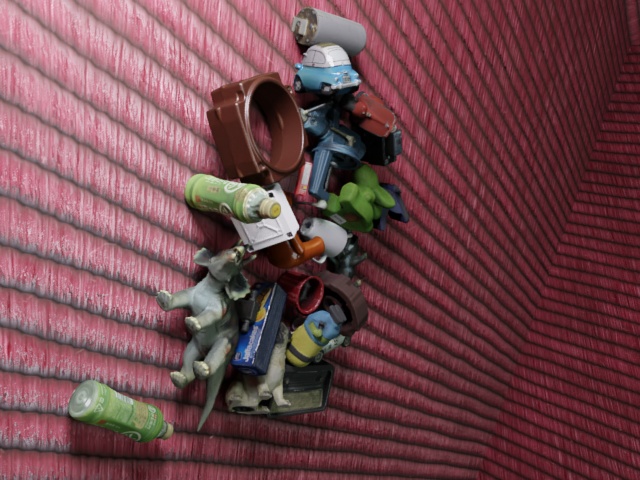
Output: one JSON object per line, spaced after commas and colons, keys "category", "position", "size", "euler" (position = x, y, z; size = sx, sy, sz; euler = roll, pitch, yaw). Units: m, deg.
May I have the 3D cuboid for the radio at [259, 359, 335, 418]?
{"category": "radio", "position": [-0.064, 0.366, 1.359], "size": [0.229, 0.073, 0.131], "euler": [14, 92, -51]}

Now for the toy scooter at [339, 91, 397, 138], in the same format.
{"category": "toy scooter", "position": [0.122, -0.281, 1.217], "size": [0.075, 0.135, 0.184], "euler": [-61, 172, 18]}

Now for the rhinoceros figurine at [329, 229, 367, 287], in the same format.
{"category": "rhinoceros figurine", "position": [0.060, 0.049, 1.408], "size": [0.112, 0.073, 0.190], "euler": [-7, 109, -37]}

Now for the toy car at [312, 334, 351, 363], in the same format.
{"category": "toy car", "position": [0.010, 0.264, 1.411], "size": [0.202, 0.074, 0.056], "euler": [-17, 118, -46]}

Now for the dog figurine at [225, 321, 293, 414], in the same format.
{"category": "dog figurine", "position": [-0.146, 0.291, 1.241], "size": [0.121, 0.172, 0.191], "euler": [56, 26, -50]}

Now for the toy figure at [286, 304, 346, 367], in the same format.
{"category": "toy figure", "position": [-0.015, 0.228, 1.276], "size": [0.180, 0.089, 0.082], "euler": [-39, 138, 21]}

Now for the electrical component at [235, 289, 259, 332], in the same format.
{"category": "electrical component", "position": [-0.166, 0.151, 1.164], "size": [0.021, 0.063, 0.094], "euler": [39, 58, -57]}

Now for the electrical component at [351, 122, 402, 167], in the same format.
{"category": "electrical component", "position": [0.145, -0.249, 1.351], "size": [0.058, 0.134, 0.114], "euler": [-31, 122, -40]}

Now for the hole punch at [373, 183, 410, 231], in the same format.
{"category": "hole punch", "position": [0.167, -0.089, 1.442], "size": [0.092, 0.142, 0.115], "euler": [-23, 107, -12]}

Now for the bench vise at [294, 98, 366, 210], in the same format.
{"category": "bench vise", "position": [0.013, -0.192, 1.225], "size": [0.223, 0.129, 0.240], "euler": [28, 72, -54]}

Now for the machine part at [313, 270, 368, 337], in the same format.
{"category": "machine part", "position": [0.040, 0.157, 1.341], "size": [0.056, 0.180, 0.179], "euler": [-39, 130, -38]}

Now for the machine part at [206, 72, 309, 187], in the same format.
{"category": "machine part", "position": [-0.113, -0.214, 1.047], "size": [0.201, 0.087, 0.201], "euler": [-41, 117, -52]}

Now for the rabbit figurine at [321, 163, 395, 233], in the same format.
{"category": "rabbit figurine", "position": [0.108, -0.113, 1.325], "size": [0.159, 0.121, 0.170], "euler": [31, 58, -16]}

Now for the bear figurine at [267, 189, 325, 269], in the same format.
{"category": "bear figurine", "position": [-0.080, -0.042, 1.177], "size": [0.132, 0.120, 0.195], "euler": [-32, 118, -47]}

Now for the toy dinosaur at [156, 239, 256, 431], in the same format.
{"category": "toy dinosaur", "position": [-0.216, 0.176, 1.092], "size": [0.192, 0.131, 0.404], "euler": [-32, 135, -49]}

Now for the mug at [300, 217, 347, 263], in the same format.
{"category": "mug", "position": [-0.003, -0.004, 1.311], "size": [0.107, 0.081, 0.109], "euler": [33, 82, -39]}

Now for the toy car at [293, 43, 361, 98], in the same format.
{"category": "toy car", "position": [0.012, -0.360, 1.132], "size": [0.109, 0.162, 0.102], "euler": [-18, 117, -28]}

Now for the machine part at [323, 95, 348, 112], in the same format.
{"category": "machine part", "position": [0.047, -0.349, 1.279], "size": [0.138, 0.039, 0.084], "euler": [33, 72, -48]}

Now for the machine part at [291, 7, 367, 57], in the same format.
{"category": "machine part", "position": [0.024, -0.456, 1.185], "size": [0.243, 0.079, 0.079], "euler": [-7, 107, -47]}

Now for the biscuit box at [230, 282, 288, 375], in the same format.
{"category": "biscuit box", "position": [-0.132, 0.193, 1.183], "size": [0.062, 0.059, 0.203], "euler": [56, 39, -47]}
